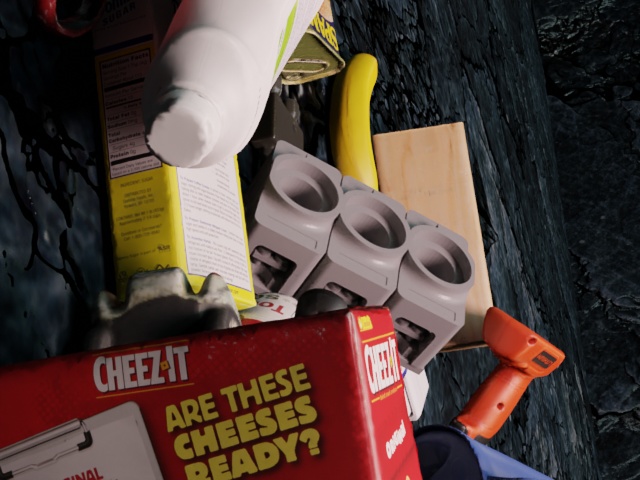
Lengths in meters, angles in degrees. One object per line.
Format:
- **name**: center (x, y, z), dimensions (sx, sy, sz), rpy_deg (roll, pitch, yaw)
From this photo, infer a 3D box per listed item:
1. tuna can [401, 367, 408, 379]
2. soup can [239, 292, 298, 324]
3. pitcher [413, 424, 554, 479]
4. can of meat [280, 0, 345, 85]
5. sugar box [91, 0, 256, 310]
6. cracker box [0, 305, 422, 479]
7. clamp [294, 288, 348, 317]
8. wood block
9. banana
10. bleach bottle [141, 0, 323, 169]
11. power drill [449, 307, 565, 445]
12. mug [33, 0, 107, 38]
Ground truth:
- **tuna can**: center (0.017, 0.082, 0.739), dimensions (0.086, 0.086, 0.034), rpy_deg (-68, 144, -59)
- **soup can**: center (-0.039, 0.076, 0.604), dimensions (0.102, 0.069, 0.068), rpy_deg (-48, 125, -68)
- **pitcher**: center (0.167, 0.238, 0.818), dimensions (0.242, 0.145, 0.149), rpy_deg (26, 7, -28)
- **can of meat**: center (-0.025, -0.175, 0.810), dimensions (0.102, 0.057, 0.084), rpy_deg (24, 54, -69)
- **sugar box**: center (-0.081, -0.050, 0.587), dimensions (0.093, 0.048, 0.176), rpy_deg (28, 50, -67)
- **cracker box**: center (-0.038, 0.143, 0.412), dimensions (0.072, 0.164, 0.214), rpy_deg (6, 74, -73)
- **clamp**: center (-0.002, 0.129, 0.569), dimensions (0.164, 0.036, 0.210), rpy_deg (11, 88, -78)
- **wood block**: center (0.109, 0.003, 1.027), dimensions (0.091, 0.090, 0.206), rpy_deg (58, 24, -78)
- **banana**: center (0.033, -0.110, 0.975), dimensions (0.069, 0.037, 0.198), rpy_deg (55, 28, -51)
- **bleach bottle**: center (-0.039, -0.116, 0.544), dimensions (0.250, 0.068, 0.103), rpy_deg (-74, 180, -56)
- **power drill**: center (0.125, 0.151, 0.920), dimensions (0.188, 0.057, 0.184), rpy_deg (-56, 150, 4)
- **mug**: center (-0.112, -0.153, 0.508), dimensions (0.081, 0.093, 0.117), rpy_deg (-41, 155, -63)
